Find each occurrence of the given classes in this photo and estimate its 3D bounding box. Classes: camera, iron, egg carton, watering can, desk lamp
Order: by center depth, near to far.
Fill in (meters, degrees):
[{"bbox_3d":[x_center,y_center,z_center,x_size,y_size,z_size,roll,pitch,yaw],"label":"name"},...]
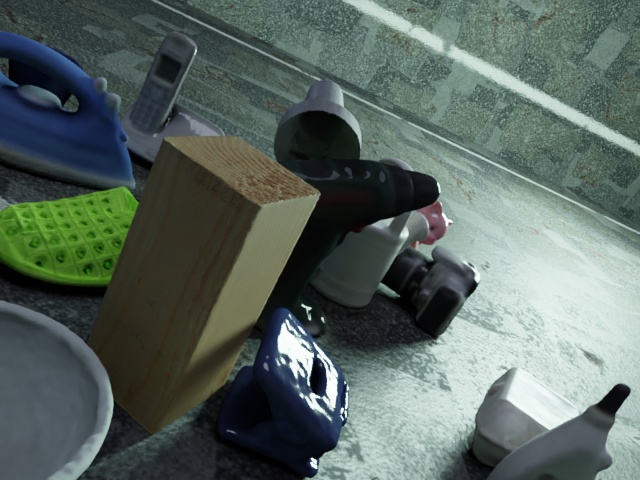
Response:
[{"bbox_3d":[0.224,0.203,0.621,0.107,0.069,0.151,35,23,16],"label":"egg carton"},{"bbox_3d":[-0.328,-0.165,0.682,0.259,0.141,0.118,21,23,-17],"label":"iron"},{"bbox_3d":[0.068,-0.017,0.751,0.100,0.194,0.173,38,25,24],"label":"watering can"},{"bbox_3d":[0.157,0.048,0.834,0.136,0.101,0.143,34,23,13],"label":"camera"},{"bbox_3d":[-0.024,-0.128,0.856,0.118,0.213,0.203,22,23,-14],"label":"desk lamp"}]

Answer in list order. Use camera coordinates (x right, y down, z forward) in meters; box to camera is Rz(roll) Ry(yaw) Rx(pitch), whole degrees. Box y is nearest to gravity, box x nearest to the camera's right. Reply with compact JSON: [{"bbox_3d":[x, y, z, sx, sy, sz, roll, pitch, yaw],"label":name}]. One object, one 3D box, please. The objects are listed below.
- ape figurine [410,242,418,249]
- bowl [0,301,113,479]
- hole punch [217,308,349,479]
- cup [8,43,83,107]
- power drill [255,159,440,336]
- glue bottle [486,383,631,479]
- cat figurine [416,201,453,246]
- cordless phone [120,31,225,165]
[{"bbox_3d":[0.128,0.002,0.911,0.076,0.092,0.077,11,28,-35],"label":"ape figurine"},{"bbox_3d":[-0.210,0.108,0.322,0.168,0.074,0.167,24,23,-10],"label":"bowl"},{"bbox_3d":[-0.019,0.124,0.485,0.101,0.091,0.108,26,23,-5],"label":"hole punch"},{"bbox_3d":[-0.381,-0.213,0.787,0.092,0.095,0.117,20,24,-17],"label":"cup"},{"bbox_3d":[0.006,0.002,0.619,0.230,0.208,0.075,8,30,-40],"label":"power drill"},{"bbox_3d":[0.214,0.191,0.500,0.078,0.173,0.037,27,22,-3],"label":"glue bottle"},{"bbox_3d":[0.160,-0.025,0.970,0.128,0.117,0.067,24,23,-10],"label":"cat figurine"},{"bbox_3d":[-0.198,-0.191,0.829,0.147,0.185,0.094,27,22,-1],"label":"cordless phone"}]
